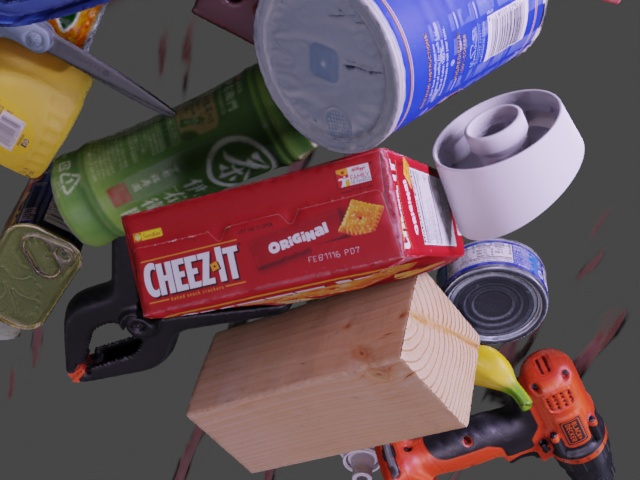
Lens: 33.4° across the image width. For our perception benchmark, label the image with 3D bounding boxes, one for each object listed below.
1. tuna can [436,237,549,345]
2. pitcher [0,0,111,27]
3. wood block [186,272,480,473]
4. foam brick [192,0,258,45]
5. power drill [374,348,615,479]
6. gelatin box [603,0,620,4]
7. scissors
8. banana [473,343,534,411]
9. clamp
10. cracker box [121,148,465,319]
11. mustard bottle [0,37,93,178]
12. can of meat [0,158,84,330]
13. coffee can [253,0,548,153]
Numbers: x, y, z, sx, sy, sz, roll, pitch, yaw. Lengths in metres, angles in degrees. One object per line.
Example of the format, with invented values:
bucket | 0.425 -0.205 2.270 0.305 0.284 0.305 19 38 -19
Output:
tuna can | 0.133 0.041 0.827 0.086 0.033 0.086 2 130 3
pitcher | -0.197 -0.176 0.515 0.243 0.144 0.149 -14 88 28
wood block | 0.009 0.106 0.833 0.206 0.090 0.090 -20 126 33
foam brick | -0.031 -0.154 0.660 0.078 0.051 0.053 24 129 -16
power drill | 0.154 0.187 0.917 0.188 0.057 0.184 -26 128 6
gelatin box | 0.157 -0.190 0.628 0.073 0.030 0.089 13 130 -6
scissors | -0.191 -0.120 0.651 0.096 0.016 0.201 -31 121 28
banana | 0.076 0.118 0.877 0.198 0.069 0.037 -16 146 30
clamp | -0.133 0.059 0.862 0.164 0.036 0.210 29 128 -20
cracker box | -0.005 0.001 0.696 0.164 0.213 0.072 -14 86 16
mustard bottle | -0.254 -0.118 0.704 0.191 0.058 0.096 28 138 -18
can of meat | -0.207 0.002 0.787 0.057 0.084 0.102 27 128 -18
coffee can | 0.047 -0.123 0.601 0.103 0.140 0.103 29 136 32
